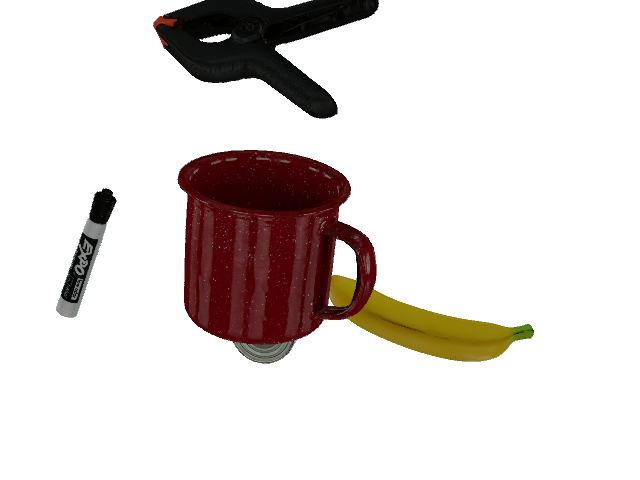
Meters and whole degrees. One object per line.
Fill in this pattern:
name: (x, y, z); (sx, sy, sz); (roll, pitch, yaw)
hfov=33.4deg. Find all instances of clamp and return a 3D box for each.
clamp: (-0.041, -0.158, 0.813); (0.172, 0.120, 0.039); (19, -33, 21)

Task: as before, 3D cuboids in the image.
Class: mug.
mug: (-0.023, 0.007, 0.582); (0.117, 0.081, 0.093); (17, 27, 23)

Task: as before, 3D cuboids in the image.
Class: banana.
banana: (0.080, 0.070, 0.927); (0.198, 0.037, 0.069); (15, 14, 26)

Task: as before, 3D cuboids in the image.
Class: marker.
marker: (-0.199, 0.011, 0.908); (0.020, 0.121, 0.020); (20, 21, -8)

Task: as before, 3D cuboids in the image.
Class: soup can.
soup can: (-0.051, 0.080, 1.126); (0.068, 0.068, 0.102); (0, 17, 11)
